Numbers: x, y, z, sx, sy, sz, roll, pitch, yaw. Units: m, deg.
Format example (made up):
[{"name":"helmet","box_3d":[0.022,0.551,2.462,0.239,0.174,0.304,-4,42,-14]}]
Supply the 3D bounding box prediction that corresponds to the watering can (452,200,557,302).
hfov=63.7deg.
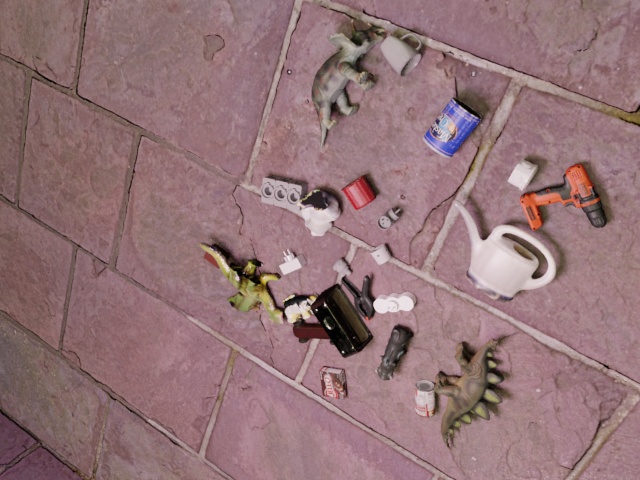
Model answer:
[{"name":"watering can","box_3d":[0.500,0.043,1.499,0.349,0.105,0.220,33,117,13]}]

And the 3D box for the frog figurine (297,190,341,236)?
[{"name":"frog figurine","box_3d":[0.005,-0.087,1.723,0.137,0.126,0.156,-4,140,18]}]

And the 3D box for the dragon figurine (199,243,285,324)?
[{"name":"dragon figurine","box_3d":[-0.295,0.181,1.927,0.412,0.124,0.237,29,125,10]}]
